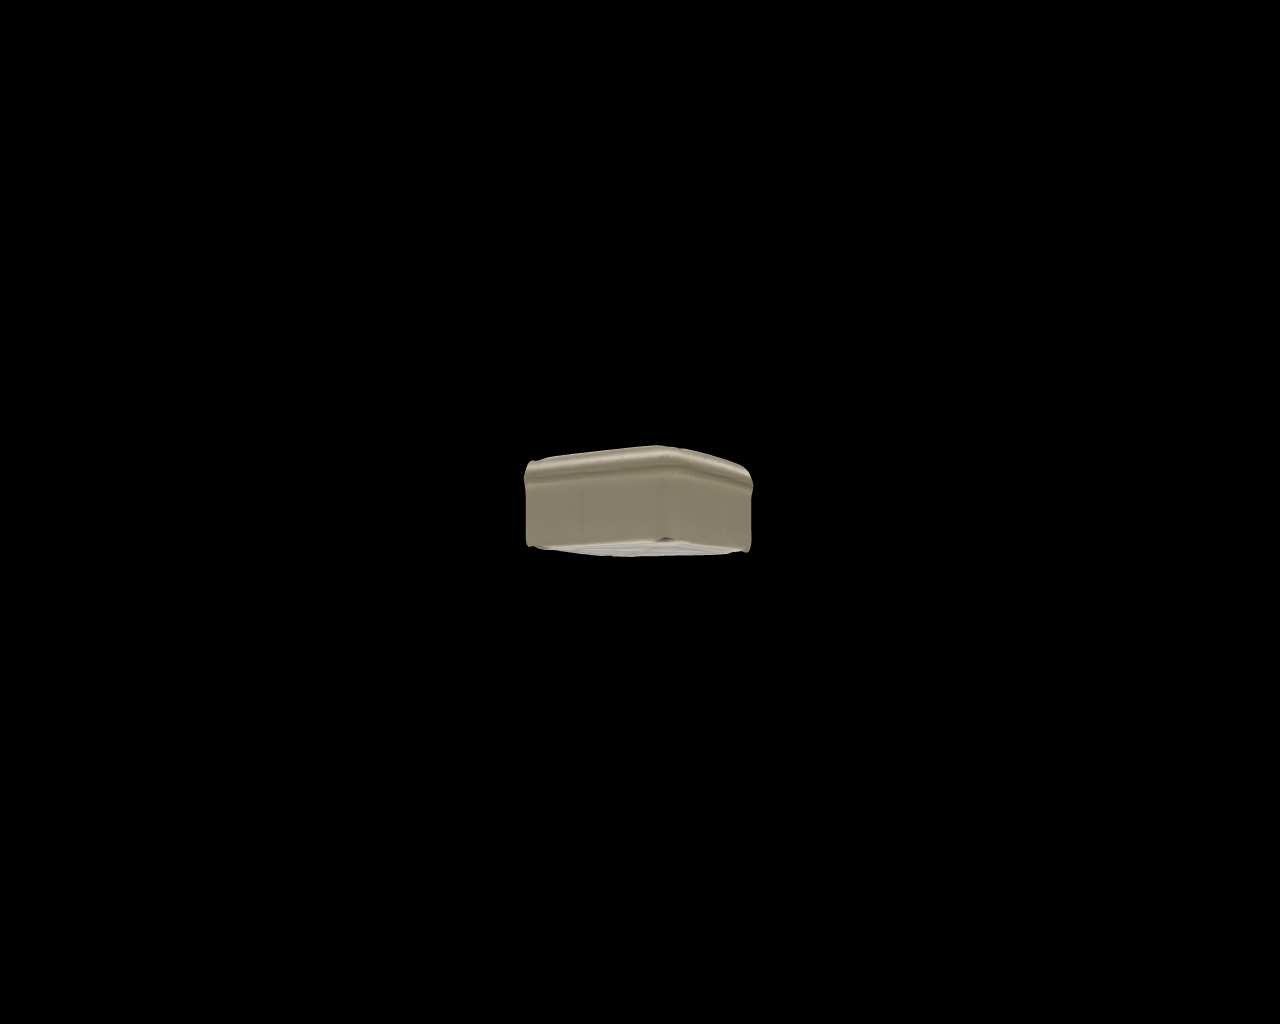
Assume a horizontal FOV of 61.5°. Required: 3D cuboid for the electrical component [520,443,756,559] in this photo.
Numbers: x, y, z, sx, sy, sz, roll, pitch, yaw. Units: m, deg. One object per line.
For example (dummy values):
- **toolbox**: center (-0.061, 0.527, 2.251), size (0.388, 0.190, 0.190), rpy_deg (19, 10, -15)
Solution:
- **electrical component**: center (0.001, -0.003, 0.650), size (0.109, 0.056, 0.109), rpy_deg (-4, -7, 29)
